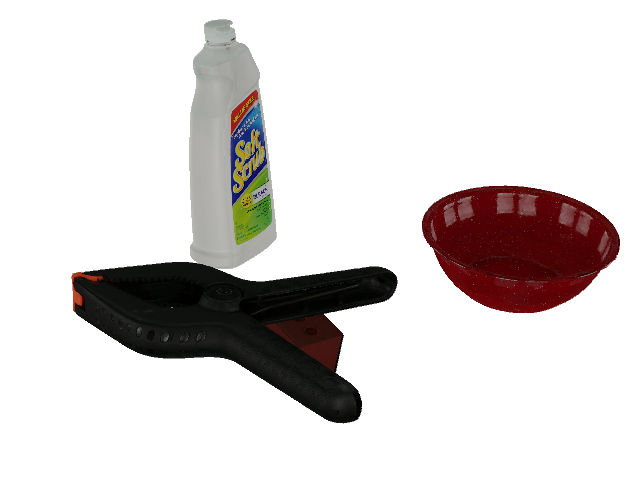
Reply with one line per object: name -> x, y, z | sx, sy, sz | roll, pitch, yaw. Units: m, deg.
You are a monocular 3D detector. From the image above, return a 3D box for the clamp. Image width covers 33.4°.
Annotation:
clamp -> -0.054, 0.044, 0.682 | 0.210, 0.036, 0.164 | 11, 26, 15

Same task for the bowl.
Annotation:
bowl -> 0.163, 0.013, 0.889 | 0.162, 0.055, 0.162 | 1, 30, -1

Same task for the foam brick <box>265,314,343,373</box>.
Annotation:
foam brick -> -0.023, 0.091, 0.995 | 0.052, 0.051, 0.078 | -13, 38, -32

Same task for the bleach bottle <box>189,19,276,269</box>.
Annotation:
bleach bottle -> -0.100, -0.103, 1.120 | 0.068, 0.251, 0.102 | 14, 31, 33
